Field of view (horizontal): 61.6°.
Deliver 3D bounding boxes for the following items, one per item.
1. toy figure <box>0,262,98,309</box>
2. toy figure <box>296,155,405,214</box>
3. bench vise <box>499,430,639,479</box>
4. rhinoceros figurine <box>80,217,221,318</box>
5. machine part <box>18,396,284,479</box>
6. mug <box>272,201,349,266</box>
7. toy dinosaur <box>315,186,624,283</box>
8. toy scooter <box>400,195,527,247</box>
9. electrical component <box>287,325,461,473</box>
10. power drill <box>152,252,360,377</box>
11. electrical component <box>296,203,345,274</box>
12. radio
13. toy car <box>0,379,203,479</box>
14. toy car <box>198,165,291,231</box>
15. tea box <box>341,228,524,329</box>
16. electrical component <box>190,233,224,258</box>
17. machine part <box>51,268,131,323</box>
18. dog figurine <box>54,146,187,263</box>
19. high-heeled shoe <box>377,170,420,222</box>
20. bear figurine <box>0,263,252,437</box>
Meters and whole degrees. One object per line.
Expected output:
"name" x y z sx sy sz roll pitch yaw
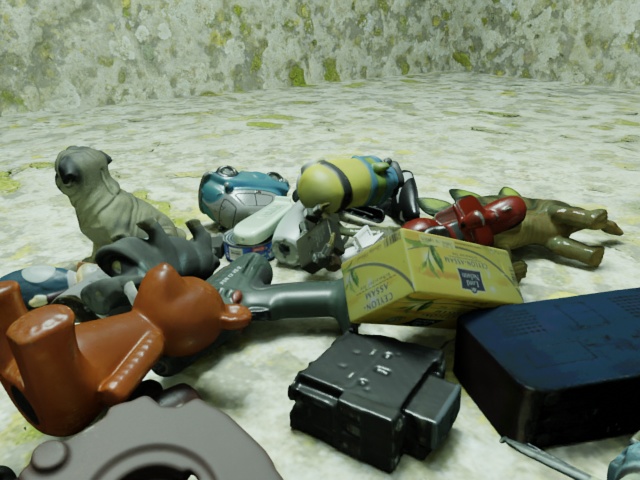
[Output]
"toy figure" -0.335 0.060 0.711 0.154 0.057 0.064 -7 63 -14
"toy figure" 0.049 -0.084 0.797 0.180 0.082 0.089 -5 22 -32
"bench vise" 0.265 0.098 0.359 0.223 0.240 0.129 5 15 -27
"rhinoceros figurine" -0.195 0.035 0.625 0.073 0.112 0.190 -19 0 25
"machine part" -0.108 0.182 0.346 0.179 0.056 0.179 9 34 -6
"mug" -0.017 -0.003 0.815 0.110 0.080 0.107 22 40 19
"toy dinosaur" 0.237 -0.016 0.787 0.471 0.105 0.199 -1 16 -16
"toy scooter" 0.151 -0.005 0.633 0.184 0.075 0.135 -26 -8 21
"electrical component" 0.055 0.139 0.486 0.134 0.058 0.115 11 28 30
"power drill" -0.055 0.085 0.609 0.207 0.085 0.232 -5 20 11
"electrical component" -0.002 -0.001 0.719 0.078 0.045 0.102 -29 49 29
"radio" 0.257 0.114 0.509 0.230 0.073 0.131 -8 24 -9
"toy car" -0.182 0.175 0.430 0.089 0.053 0.202 22 31 38
"toy car" -0.126 -0.058 0.931 0.162 0.109 0.103 2 43 -21
"tea box" 0.118 0.047 0.562 0.169 0.068 0.098 8 -29 -35
"electrical component" -0.183 0.012 0.849 0.063 0.021 0.094 -1 23 5
"machine part" -0.246 0.062 0.664 0.079 0.079 0.243 5 23 17
"dog figurine" -0.288 -0.052 0.797 0.121 0.190 0.172 15 26 34
"high-heeled shoe" 0.093 -0.081 0.979 0.145 0.086 0.249 -7 20 -1
"bear figurine" -0.162 0.067 0.453 0.120 0.131 0.196 15 36 38
